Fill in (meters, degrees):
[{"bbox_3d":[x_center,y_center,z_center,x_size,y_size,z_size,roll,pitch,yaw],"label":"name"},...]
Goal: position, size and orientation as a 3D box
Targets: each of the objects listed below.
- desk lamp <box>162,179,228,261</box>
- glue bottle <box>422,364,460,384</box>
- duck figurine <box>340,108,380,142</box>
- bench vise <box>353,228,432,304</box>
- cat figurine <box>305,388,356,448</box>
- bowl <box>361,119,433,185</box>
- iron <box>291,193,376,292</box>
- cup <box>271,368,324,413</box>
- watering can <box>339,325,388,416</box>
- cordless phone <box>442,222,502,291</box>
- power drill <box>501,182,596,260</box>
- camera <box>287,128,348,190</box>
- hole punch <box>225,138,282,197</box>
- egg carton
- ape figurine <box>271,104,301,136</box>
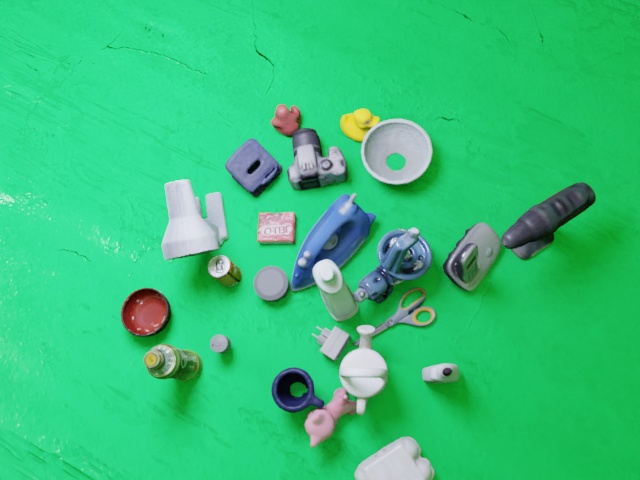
[{"bbox_3d":[-0.288,-0.038,1.295,0.118,0.214,0.203,-12,74,3],"label":"desk lamp"},{"bbox_3d":[0.252,0.273,1.173,0.078,0.173,0.037,-5,74,5],"label":"glue bottle"},{"bbox_3d":[0.100,-0.289,1.390,0.104,0.086,0.077,15,77,10],"label":"duck figurine"},{"bbox_3d":[0.163,0.058,1.218,0.121,0.220,0.207,28,79,13],"label":"bench vise"},{"bbox_3d":[0.017,0.370,1.200,0.128,0.118,0.067,-44,74,-7],"label":"cat figurine"},{"bbox_3d":[0.182,-0.199,1.362,0.167,0.075,0.167,-2,74,6],"label":"bowl"},{"bbox_3d":[0.012,0.005,1.289,0.118,0.141,0.258,37,81,14],"label":"iron"},{"bbox_3d":[-0.040,0.328,1.229,0.117,0.095,0.092,23,78,12],"label":"cup"},{"bbox_3d":[0.088,0.267,1.181,0.101,0.194,0.173,-18,73,1],"label":"watering can"},{"bbox_3d":[0.334,0.024,1.227,0.094,0.185,0.148,32,80,14],"label":"cordless phone"},{"bbox_3d":[0.465,-0.028,1.216,0.229,0.208,0.075,-34,74,-4],"label":"power drill"},{"bbox_3d":[-0.012,-0.203,1.371,0.143,0.101,0.137,-10,74,3],"label":"camera"},{"bbox_3d":[-0.159,-0.176,1.383,0.101,0.091,0.109,41,82,15],"label":"hole punch"},{"bbox_3d":[0.152,0.481,1.180,0.150,0.069,0.107,-33,74,-4],"label":"egg carton"},{"bbox_3d":[-0.085,-0.303,1.410,0.078,0.092,0.076,-16,73,2],"label":"ape figurine"}]
